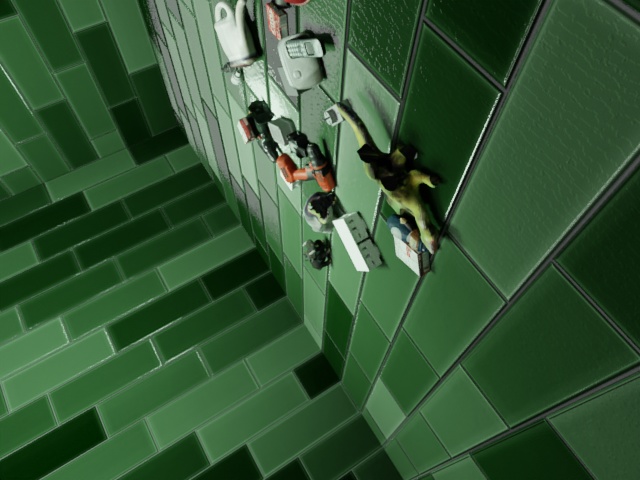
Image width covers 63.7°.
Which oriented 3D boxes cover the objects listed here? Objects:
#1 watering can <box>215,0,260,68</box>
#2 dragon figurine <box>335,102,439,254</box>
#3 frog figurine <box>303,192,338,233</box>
[{"bbox_3d":[-0.272,-0.682,1.703,0.351,0.105,0.221,33,148,61],"label":"watering can"},{"bbox_3d":[0.167,-0.142,1.254,0.416,0.123,0.238,56,171,25],"label":"dragon figurine"},{"bbox_3d":[0.005,-0.091,1.807,0.157,0.123,0.139,83,-172,-71],"label":"frog figurine"}]
